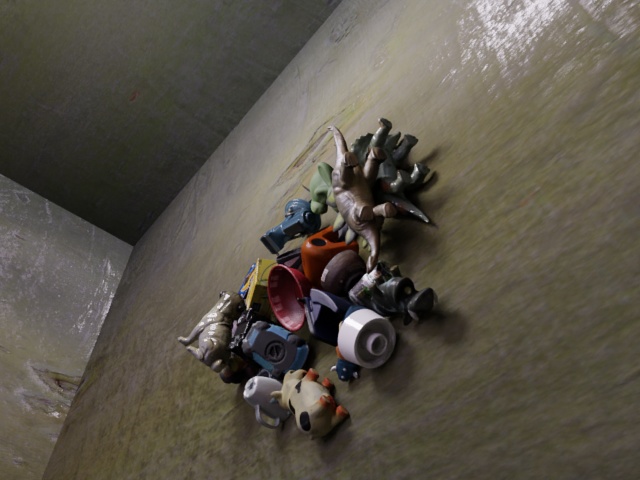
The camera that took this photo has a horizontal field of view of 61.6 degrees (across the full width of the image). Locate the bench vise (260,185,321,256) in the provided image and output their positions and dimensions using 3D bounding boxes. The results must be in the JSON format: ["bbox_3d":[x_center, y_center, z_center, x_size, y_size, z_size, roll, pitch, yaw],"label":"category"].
[{"bbox_3d":[-0.068,-0.058,1.610,0.223,0.129,0.240,-42,7,47],"label":"bench vise"}]

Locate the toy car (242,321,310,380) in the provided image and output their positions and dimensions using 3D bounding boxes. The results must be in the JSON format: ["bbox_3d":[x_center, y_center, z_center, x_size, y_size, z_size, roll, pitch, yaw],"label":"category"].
[{"bbox_3d":[-0.100,0.265,1.282,0.162,0.102,0.109,24,78,19],"label":"toy car"}]

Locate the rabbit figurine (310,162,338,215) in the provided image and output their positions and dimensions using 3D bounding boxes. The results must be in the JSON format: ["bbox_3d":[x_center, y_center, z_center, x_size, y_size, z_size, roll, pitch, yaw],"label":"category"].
[{"bbox_3d":[0.048,-0.136,1.435,0.170,0.121,0.158,-130,34,-61],"label":"rabbit figurine"}]

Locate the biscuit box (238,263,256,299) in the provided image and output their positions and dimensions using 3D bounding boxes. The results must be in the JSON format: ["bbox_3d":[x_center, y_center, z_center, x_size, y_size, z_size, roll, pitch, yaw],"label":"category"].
[{"bbox_3d":[-0.217,0.171,1.657,0.063,0.059,0.202,-7,54,58],"label":"biscuit box"}]

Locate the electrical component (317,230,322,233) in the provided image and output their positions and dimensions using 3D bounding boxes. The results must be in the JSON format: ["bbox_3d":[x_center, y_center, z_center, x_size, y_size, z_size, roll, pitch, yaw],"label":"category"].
[{"bbox_3d":[0.001,0.004,1.513,0.094,0.021,0.063,-9,53,56],"label":"electrical component"}]

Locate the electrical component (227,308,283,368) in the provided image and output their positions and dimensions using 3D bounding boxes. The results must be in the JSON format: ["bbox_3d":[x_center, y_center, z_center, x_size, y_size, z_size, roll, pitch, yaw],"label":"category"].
[{"bbox_3d":[-0.153,0.254,1.360,0.058,0.134,0.115,-28,36,44],"label":"electrical component"}]

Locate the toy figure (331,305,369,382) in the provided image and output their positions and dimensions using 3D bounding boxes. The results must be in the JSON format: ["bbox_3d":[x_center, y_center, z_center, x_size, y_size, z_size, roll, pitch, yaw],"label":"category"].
[{"bbox_3d":[0.067,0.211,1.089,0.064,0.058,0.154,22,105,42],"label":"toy figure"}]

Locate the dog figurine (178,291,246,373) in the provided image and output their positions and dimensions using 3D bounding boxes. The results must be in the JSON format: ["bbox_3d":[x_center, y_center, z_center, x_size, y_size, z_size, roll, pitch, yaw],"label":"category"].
[{"bbox_3d":[-0.246,0.229,1.378,0.173,0.121,0.190,30,75,39],"label":"dog figurine"}]

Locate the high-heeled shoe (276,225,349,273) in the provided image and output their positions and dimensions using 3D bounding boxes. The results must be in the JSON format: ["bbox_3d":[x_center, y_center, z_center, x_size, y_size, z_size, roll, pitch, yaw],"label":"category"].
[{"bbox_3d":[-0.003,-0.004,1.385,0.248,0.145,0.086,-59,26,-1],"label":"high-heeled shoe"}]

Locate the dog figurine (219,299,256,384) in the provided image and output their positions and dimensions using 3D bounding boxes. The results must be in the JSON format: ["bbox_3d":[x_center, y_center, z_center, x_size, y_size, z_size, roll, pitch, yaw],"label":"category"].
[{"bbox_3d":[-0.211,0.285,1.469,0.191,0.108,0.219,-49,30,10],"label":"dog figurine"}]

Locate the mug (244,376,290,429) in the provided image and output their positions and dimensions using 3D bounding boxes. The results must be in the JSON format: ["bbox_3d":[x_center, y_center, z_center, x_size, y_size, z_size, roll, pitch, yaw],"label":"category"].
[{"bbox_3d":[-0.120,0.361,1.209,0.081,0.107,0.109,-32,32,44],"label":"mug"}]

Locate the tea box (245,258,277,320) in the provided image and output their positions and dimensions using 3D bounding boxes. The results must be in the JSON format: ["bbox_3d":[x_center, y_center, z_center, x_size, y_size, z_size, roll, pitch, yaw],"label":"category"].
[{"bbox_3d":[-0.151,0.141,1.411,0.098,0.068,0.169,-91,17,-45],"label":"tea box"}]

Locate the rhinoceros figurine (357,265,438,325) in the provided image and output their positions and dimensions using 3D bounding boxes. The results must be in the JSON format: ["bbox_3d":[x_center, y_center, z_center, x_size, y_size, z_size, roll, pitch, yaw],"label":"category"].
[{"bbox_3d":[0.147,0.114,1.030,0.073,0.112,0.190,-36,4,-23],"label":"rhinoceros figurine"}]

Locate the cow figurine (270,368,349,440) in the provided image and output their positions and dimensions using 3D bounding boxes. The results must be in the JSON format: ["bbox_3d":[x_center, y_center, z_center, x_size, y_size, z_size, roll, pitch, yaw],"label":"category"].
[{"bbox_3d":[-0.031,0.336,1.115,0.127,0.085,0.195,-49,26,2],"label":"cow figurine"}]

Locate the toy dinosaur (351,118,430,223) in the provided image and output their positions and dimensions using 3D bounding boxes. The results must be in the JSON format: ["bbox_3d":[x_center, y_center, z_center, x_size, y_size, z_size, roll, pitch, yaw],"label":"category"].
[{"bbox_3d":[0.162,-0.150,1.313,0.192,0.131,0.405,124,153,-44],"label":"toy dinosaur"}]

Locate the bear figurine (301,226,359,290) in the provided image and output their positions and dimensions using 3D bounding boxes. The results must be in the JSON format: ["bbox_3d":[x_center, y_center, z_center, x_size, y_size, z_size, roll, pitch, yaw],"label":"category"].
[{"bbox_3d":[0.010,0.084,1.311,0.120,0.132,0.195,34,134,44],"label":"bear figurine"}]

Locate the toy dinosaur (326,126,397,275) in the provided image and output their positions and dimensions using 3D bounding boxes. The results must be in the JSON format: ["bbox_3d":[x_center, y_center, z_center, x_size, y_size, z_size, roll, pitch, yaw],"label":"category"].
[{"bbox_3d":[0.075,-0.123,1.248,0.198,0.105,0.471,120,149,-54],"label":"toy dinosaur"}]

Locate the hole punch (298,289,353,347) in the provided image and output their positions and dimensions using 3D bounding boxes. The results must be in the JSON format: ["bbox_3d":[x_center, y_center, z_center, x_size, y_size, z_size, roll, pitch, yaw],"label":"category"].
[{"bbox_3d":[0.033,0.156,1.160,0.092,0.142,0.116,-47,41,24],"label":"hole punch"}]
